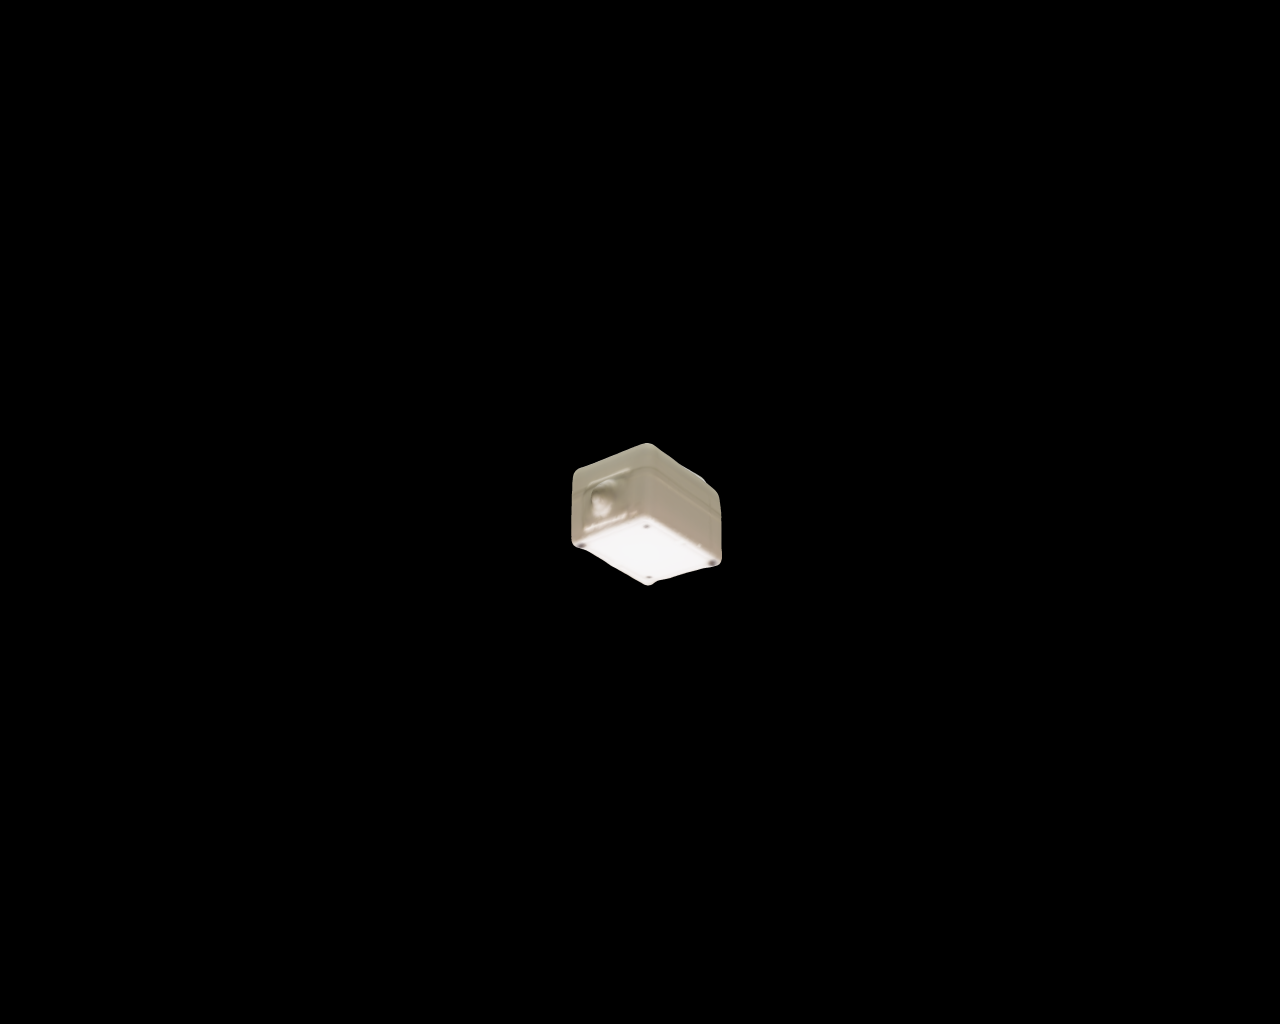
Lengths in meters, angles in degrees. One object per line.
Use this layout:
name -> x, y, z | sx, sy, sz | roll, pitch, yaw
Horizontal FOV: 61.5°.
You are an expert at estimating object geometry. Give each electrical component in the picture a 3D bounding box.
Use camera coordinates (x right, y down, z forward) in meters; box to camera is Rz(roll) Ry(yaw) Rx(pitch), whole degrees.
electrical component -> 0.001, -0.003, 0.650 | 0.061, 0.061, 0.096 | -19, -34, 31
